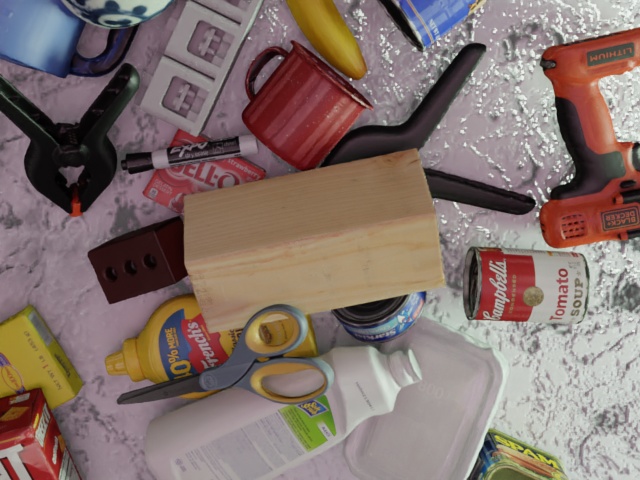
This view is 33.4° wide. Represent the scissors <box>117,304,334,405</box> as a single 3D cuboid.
[{"bbox_3d":[-0.087,0.100,0.909,0.202,0.016,0.096,0,104,16],"label":"scissors"}]

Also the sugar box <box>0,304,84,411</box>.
[{"bbox_3d":[-0.320,0.142,0.985,0.176,0.048,0.093,-30,99,2],"label":"sugar box"}]

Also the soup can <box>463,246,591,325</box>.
[{"bbox_3d":[0.186,0.042,0.971,0.102,0.068,0.068,3,100,-3],"label":"soup can"}]

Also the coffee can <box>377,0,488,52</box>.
[{"bbox_3d":[0.112,-0.242,0.902,0.140,0.103,0.103,-37,99,5],"label":"coffee can"}]

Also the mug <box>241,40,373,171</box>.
[{"bbox_3d":[-0.022,-0.121,0.933,0.117,0.093,0.081,45,102,22],"label":"mug"}]

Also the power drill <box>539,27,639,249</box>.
[{"bbox_3d":[0.279,-0.093,0.955,0.184,0.057,0.187,-11,100,1],"label":"power drill"}]

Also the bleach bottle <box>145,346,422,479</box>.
[{"bbox_3d":[-0.026,0.162,0.953,0.251,0.068,0.102,-24,124,13],"label":"bleach bottle"}]

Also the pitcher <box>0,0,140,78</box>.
[{"bbox_3d":[-0.217,-0.262,0.886,0.145,0.149,0.243,28,95,19],"label":"pitcher"}]

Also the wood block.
[{"bbox_3d":[-0.006,0.001,0.911,0.206,0.091,0.090,-11,131,2],"label":"wood block"}]

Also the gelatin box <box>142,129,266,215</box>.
[{"bbox_3d":[-0.104,-0.052,0.965,0.089,0.030,0.073,30,97,-6],"label":"gelatin box"}]

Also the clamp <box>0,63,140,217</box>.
[{"bbox_3d":[-0.203,-0.086,0.906,0.120,0.171,0.039,-7,56,-3],"label":"clamp"}]

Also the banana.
[{"bbox_3d":[-0.006,-0.223,0.909,0.037,0.070,0.198,-44,138,-30],"label":"banana"}]

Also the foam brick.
[{"bbox_3d":[-0.157,0.017,0.952,0.078,0.051,0.053,-18,99,26],"label":"foam brick"}]

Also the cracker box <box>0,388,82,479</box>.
[{"bbox_3d":[-0.296,0.258,0.967,0.164,0.072,0.213,-16,115,0],"label":"cracker box"}]

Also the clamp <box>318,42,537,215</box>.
[{"bbox_3d":[0.086,-0.061,0.966,0.210,0.036,0.164,-27,106,6],"label":"clamp"}]

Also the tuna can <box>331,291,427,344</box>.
[{"bbox_3d":[0.050,0.047,0.958,0.086,0.086,0.033,-33,140,4],"label":"tuna can"}]

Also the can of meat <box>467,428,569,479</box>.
[{"bbox_3d":[0.187,0.228,0.993,0.102,0.084,0.057,25,99,-5],"label":"can of meat"}]

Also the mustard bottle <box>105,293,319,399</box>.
[{"bbox_3d":[-0.102,0.093,0.976,0.191,0.058,0.096,-13,99,1],"label":"mustard bottle"}]

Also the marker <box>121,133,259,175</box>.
[{"bbox_3d":[-0.114,-0.075,0.936,0.121,0.020,0.020,-9,100,1],"label":"marker"}]
